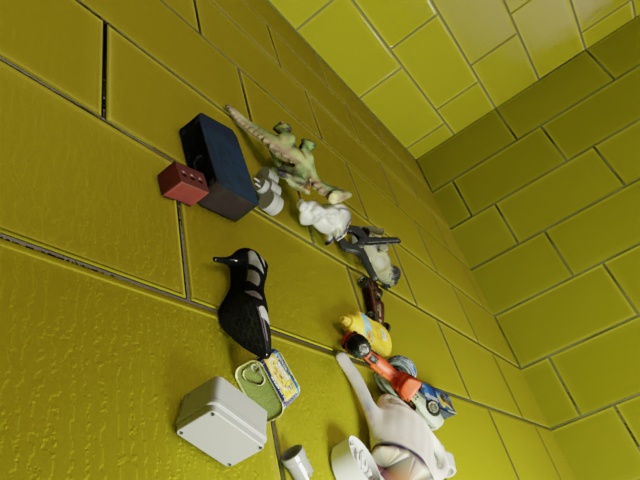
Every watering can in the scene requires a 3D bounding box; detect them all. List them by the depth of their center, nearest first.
[{"bbox_3d":[0.147,0.406,1.105,0.347,0.103,0.228,42,21,-4],"label":"watering can"}]

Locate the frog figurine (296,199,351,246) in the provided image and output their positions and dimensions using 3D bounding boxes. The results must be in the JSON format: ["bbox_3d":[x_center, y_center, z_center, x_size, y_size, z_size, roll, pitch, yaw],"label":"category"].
[{"bbox_3d":[0.004,-0.073,1.448,0.158,0.123,0.137,42,-9,-14],"label":"frog figurine"}]

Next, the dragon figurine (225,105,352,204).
[{"bbox_3d":[-0.090,-0.219,1.397,0.407,0.121,0.247,29,19,-19],"label":"dragon figurine"}]
